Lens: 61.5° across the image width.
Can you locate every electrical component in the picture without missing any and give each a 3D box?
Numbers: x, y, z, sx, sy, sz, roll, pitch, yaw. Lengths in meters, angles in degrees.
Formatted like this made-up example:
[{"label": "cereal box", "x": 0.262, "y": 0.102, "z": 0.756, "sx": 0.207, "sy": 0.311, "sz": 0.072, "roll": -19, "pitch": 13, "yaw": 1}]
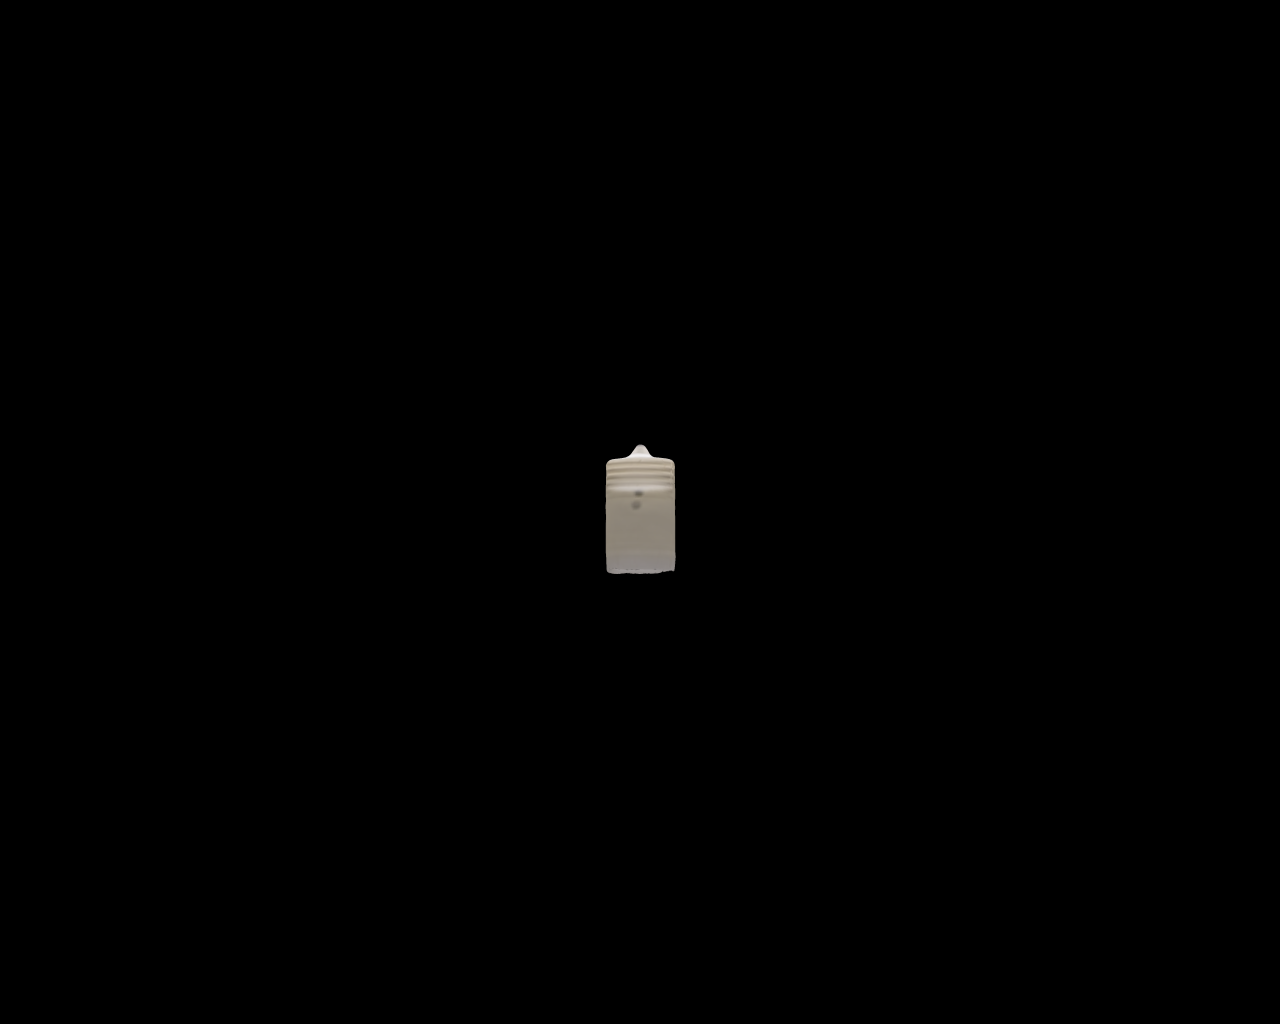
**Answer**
[{"label": "electrical component", "x": 0.001, "y": -0.003, "z": 0.650, "sx": 0.043, "sy": 0.081, "sz": 0.043, "roll": 0, "pitch": -7, "yaw": 0}]
